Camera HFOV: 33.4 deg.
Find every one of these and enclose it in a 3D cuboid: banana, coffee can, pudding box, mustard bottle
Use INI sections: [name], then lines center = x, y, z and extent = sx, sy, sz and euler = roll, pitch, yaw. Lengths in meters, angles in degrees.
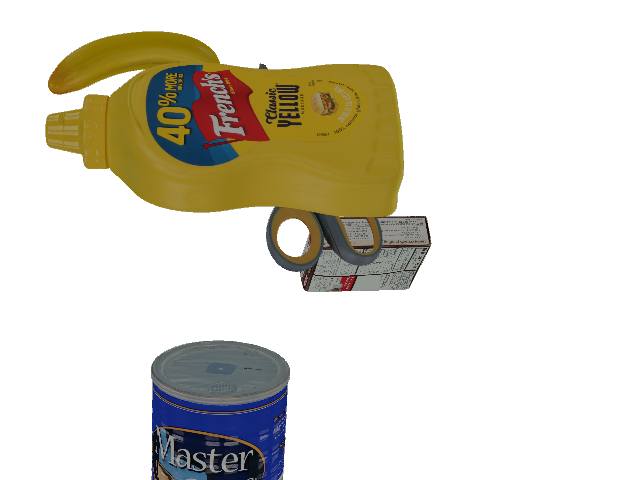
[banana]
center = -0.178, -0.177, 1.055
extent = 0.197, 0.070, 0.037
euler = -7, -39, -30
[coffee can]
center = -0.077, 0.159, 0.808
extent = 0.103, 0.140, 0.103
euler = 3, 17, -1
[pudding box]
center = 0.042, 0.013, 1.033
extent = 0.113, 0.039, 0.090
euler = -2, -31, -13
[mustard bottle]
center = -0.054, -0.058, 0.590
extent = 0.191, 0.096, 0.058
euler = 1, -38, -5

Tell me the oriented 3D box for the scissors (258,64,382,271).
[scissors]
center = -0.029, -0.053, 0.835
extent = 0.096, 0.202, 0.016
euler = -28, -24, -22
